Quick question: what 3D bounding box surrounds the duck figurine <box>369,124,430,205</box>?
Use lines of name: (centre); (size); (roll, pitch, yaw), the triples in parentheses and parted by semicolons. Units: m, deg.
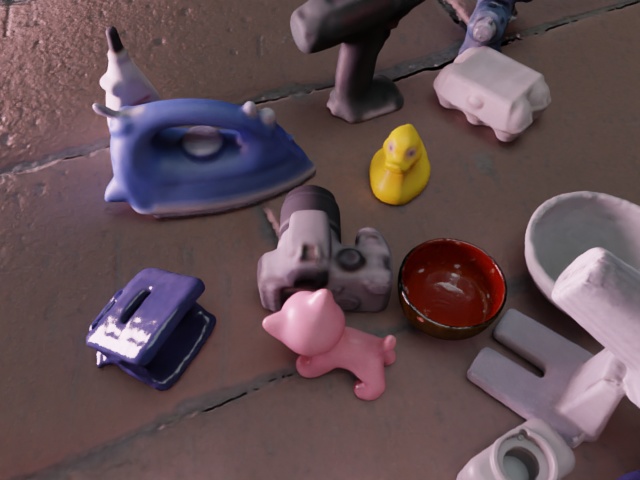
duck figurine: (0.104, -0.108, 0.716); (0.077, 0.086, 0.105); (18, 57, 11)

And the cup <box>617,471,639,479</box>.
cup: (0.248, 0.252, 0.464); (0.118, 0.095, 0.091); (-23, 59, -16)

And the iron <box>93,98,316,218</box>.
iron: (-0.132, -0.117, 0.684); (0.258, 0.141, 0.118); (-6, 55, -6)

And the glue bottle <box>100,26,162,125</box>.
glue bottle: (-0.237, -0.187, 0.711); (0.037, 0.173, 0.078); (34, 61, 21)

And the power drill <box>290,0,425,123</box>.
power drill: (0.073, -0.263, 0.750); (0.230, 0.208, 0.075); (-22, 58, -15)

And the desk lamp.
desk lamp: (0.255, 0.106, 0.493); (0.202, 0.214, 0.118); (31, 60, 19)

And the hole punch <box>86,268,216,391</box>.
hole punch: (-0.174, 0.082, 0.575); (0.101, 0.091, 0.109); (24, 58, 15)

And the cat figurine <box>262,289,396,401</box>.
cat figurine: (0.013, 0.092, 0.556); (0.127, 0.118, 0.067); (15, 56, 9)

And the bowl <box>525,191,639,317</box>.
bowl: (0.301, 0.031, 0.631); (0.167, 0.075, 0.167); (1, 55, -1)

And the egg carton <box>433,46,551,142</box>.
egg carton: (0.238, -0.205, 0.798); (0.150, 0.069, 0.107); (37, 62, 22)

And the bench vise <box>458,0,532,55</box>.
bench vise: (0.273, -0.373, 0.824); (0.121, 0.220, 0.207); (3, 55, 1)

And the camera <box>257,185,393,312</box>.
camera: (0.006, 0.002, 0.629); (0.143, 0.101, 0.137); (0, 55, -1)
